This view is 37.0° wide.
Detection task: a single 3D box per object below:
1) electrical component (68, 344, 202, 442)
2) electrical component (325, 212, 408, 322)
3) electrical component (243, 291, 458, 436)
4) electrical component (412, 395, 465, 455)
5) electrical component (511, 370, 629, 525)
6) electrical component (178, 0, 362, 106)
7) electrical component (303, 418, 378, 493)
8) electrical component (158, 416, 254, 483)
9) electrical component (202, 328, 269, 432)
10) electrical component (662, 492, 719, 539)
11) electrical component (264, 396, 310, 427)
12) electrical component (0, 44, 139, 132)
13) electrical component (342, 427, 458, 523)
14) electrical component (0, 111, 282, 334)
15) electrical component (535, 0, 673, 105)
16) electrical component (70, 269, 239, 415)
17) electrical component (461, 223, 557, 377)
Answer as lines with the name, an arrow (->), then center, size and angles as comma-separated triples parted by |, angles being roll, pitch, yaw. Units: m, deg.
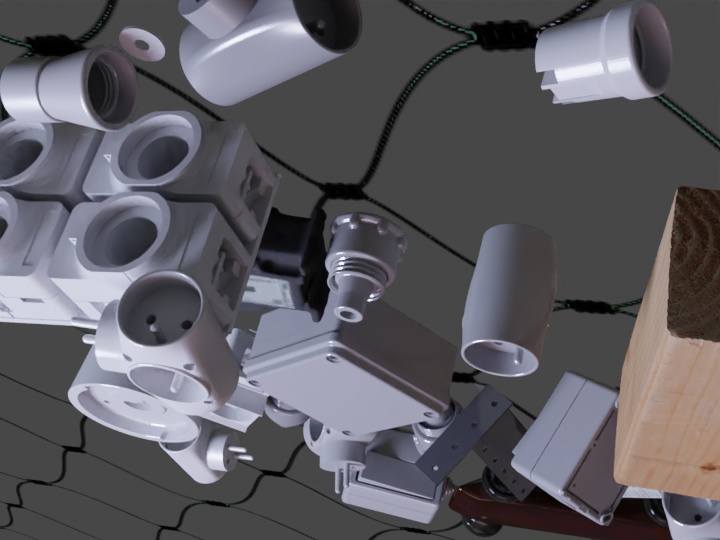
electrical component -> -0.174, 0.090, 0.873 | 0.108, 0.060, 0.108 | 11, 151, 6
electrical component -> 0.000, 0.000, 0.635 | 0.048, 0.062, 0.048 | 11, 151, 6
electrical component -> -0.007, 0.066, 0.759 | 0.109, 0.056, 0.109 | 32, 146, -29
electrical component -> 0.061, 0.116, 0.830 | 0.048, 0.048, 0.062 | 3, 142, 20
electrical component -> 0.159, 0.116, 0.750 | 0.062, 0.096, 0.061 | 38, 171, -36
electrical component -> -0.053, -0.115, 0.476 | 0.077, 0.044, 0.079 | -15, 140, 42
electrical component -> -0.014, 0.138, 0.866 | 0.044, 0.079, 0.077 | 10, 153, -19
electrical component -> -0.139, 0.168, 1.009 | 0.079, 0.044, 0.077 | 3, 149, 19
electrical component -> -0.092, 0.082, 0.819 | 0.042, 0.063, 0.081 | 23, 149, -13
electrical component -> 0.245, 0.192, 0.763 | 0.043, 0.079, 0.077 | -8, 145, 26
electrical component -> -0.054, 0.095, 0.845 | 0.043, 0.043, 0.062 | 14, 149, 0
electrical component -> -0.155, -0.095, 0.563 | 0.065, 0.044, 0.044 | 4, 150, 28
electrical component -> 0.038, 0.173, 0.920 | 0.096, 0.061, 0.061 | 14, 151, 1
electrical component -> -0.152, -0.029, 0.609 | 0.186, 0.105, 0.060 | 2, 148, 22
electrical component -> 0.103, -0.090, 0.456 | 0.046, 0.040, 0.040 | -4, 147, 41
electrical component -> -0.107, 0.036, 0.544 | 0.079, 0.044, 0.077 | 7, 150, 12
electrical component -> 0.082, 0.025, 0.626 | 0.043, 0.077, 0.079 | 15, 151, -2
